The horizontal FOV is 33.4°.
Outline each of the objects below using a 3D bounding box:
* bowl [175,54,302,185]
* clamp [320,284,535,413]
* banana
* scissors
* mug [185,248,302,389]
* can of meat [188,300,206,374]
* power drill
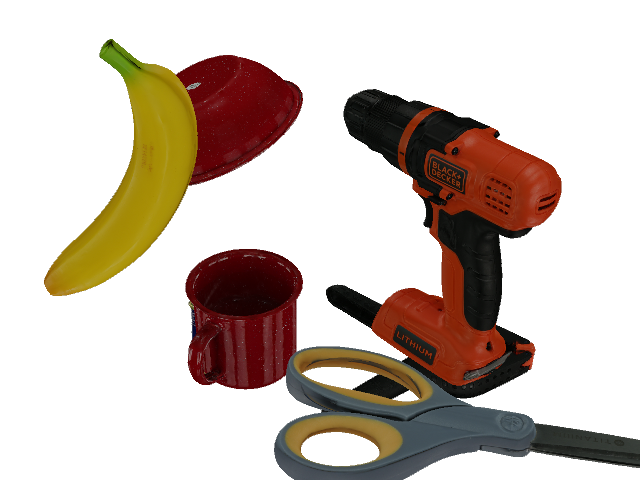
[{"bbox_3d":[-0.100,-0.118,0.953,0.162,0.055,0.162,-20,33,13],"label":"bowl"},{"bbox_3d":[0.098,0.116,1.021,0.210,0.164,0.036,6,-43,7],"label":"clamp"},{"bbox_3d":[-0.116,-0.034,0.647,0.069,0.198,0.037,17,37,-10],"label":"banana"},{"bbox_3d":[0.068,0.092,0.456,0.202,0.016,0.096,16,34,23],"label":"scissors"},{"bbox_3d":[-0.066,0.072,0.857,0.093,0.081,0.117,18,39,23],"label":"mug"},{"bbox_3d":[-0.093,0.107,1.179,0.102,0.084,0.057,3,14,4],"label":"can of meat"},{"bbox_3d":[0.081,-0.004,0.769,0.057,0.188,0.185,-23,39,-34],"label":"power drill"}]
